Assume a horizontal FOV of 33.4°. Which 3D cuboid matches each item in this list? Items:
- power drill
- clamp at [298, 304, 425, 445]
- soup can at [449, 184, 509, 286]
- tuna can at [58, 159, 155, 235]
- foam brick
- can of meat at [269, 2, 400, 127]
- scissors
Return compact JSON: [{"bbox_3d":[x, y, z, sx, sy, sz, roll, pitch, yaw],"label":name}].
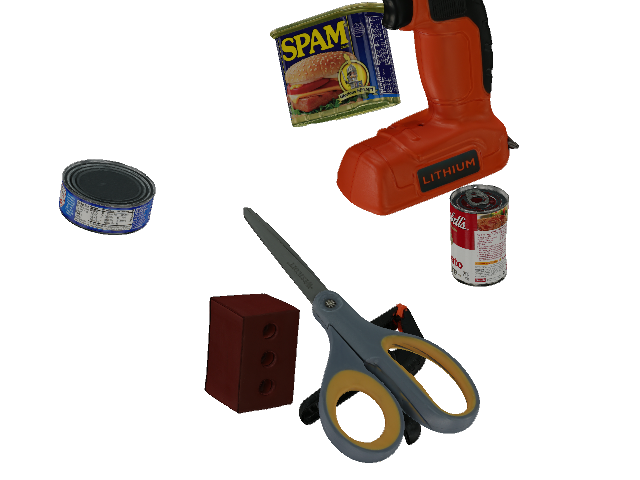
[{"bbox_3d":[0.042,-0.111,0.584,0.184,0.188,0.057,-20,36,-23],"label":"power drill"},{"bbox_3d":[0.067,0.133,1.059,0.120,0.039,0.171,19,49,22],"label":"clamp"},{"bbox_3d":[0.186,-0.006,1.251,0.068,0.102,0.068,-4,30,2],"label":"soup can"},{"bbox_3d":[-0.197,-0.040,0.987,0.086,0.034,0.086,12,28,-7],"label":"tuna can"},{"bbox_3d":[-0.053,0.084,0.818,0.052,0.078,0.051,-4,14,-35],"label":"foam brick"},{"bbox_3d":[0.013,-0.147,0.905,0.102,0.084,0.057,-10,2,36],"label":"can of meat"},{"bbox_3d":[-0.002,0.055,0.616,0.202,0.016,0.096,34,53,25],"label":"scissors"}]
